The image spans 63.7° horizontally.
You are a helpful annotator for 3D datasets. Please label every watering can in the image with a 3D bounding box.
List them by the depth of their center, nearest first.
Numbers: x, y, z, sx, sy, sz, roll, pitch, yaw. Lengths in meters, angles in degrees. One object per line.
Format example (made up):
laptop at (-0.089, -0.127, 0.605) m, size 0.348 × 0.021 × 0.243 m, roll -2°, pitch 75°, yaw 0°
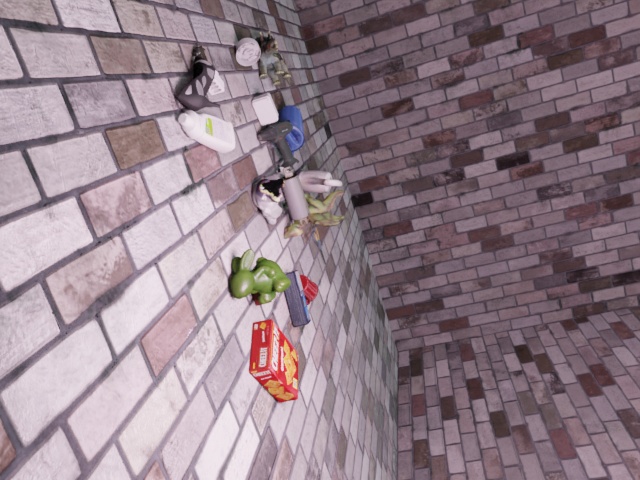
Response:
watering can at (-0.020, -0.269, 2.370) m, size 0.349 × 0.224 × 0.104 m, roll -17°, pitch 111°, yaw -77°

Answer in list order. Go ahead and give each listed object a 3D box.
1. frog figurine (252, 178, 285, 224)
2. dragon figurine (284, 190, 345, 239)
frog figurine at (-0.189, -0.136, 1.845) m, size 0.156 × 0.123 × 0.140 m, roll 115°, pitch -31°, yaw -46°
dragon figurine at (0.007, -0.108, 2.154) m, size 0.246 × 0.414 × 0.119 m, roll 35°, pitch -39°, yaw 43°
